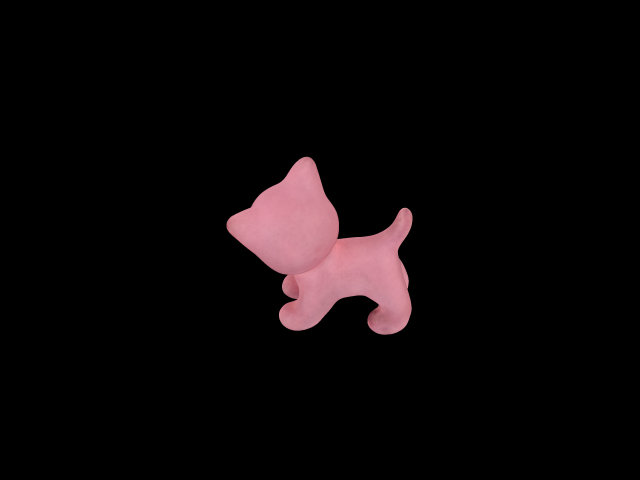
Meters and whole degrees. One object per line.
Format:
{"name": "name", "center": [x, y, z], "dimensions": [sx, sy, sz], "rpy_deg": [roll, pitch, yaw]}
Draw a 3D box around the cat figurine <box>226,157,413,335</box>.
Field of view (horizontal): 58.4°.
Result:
{"name": "cat figurine", "center": [0.004, 0.001, 0.400], "dimensions": [0.128, 0.118, 0.067], "rpy_deg": [0, 32, 0]}
